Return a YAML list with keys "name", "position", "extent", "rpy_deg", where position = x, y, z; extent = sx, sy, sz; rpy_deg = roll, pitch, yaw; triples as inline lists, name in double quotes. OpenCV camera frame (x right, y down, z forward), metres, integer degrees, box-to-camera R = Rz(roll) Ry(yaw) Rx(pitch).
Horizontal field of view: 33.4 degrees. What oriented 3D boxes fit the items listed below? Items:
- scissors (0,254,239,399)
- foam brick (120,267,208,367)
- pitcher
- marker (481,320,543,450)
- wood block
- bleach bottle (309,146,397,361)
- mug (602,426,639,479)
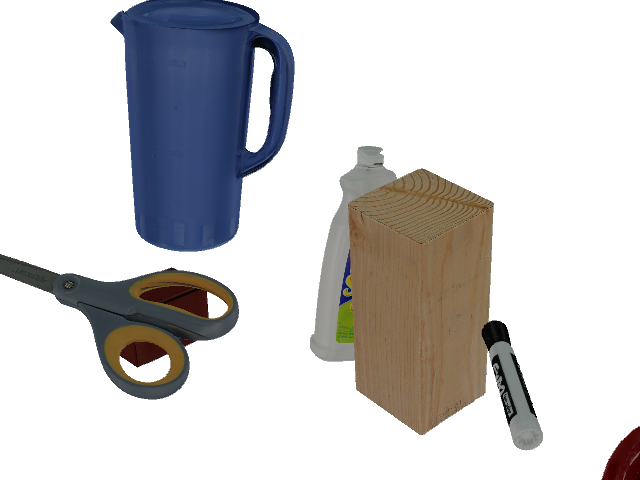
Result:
- name: "scissors"
  position: [-0.150, 0.046, 0.647]
  extent: [0.202, 0.096, 0.016]
  rpy_deg: [5, -39, 10]
- name: "foam brick"
  position: [-0.143, 0.065, 0.926]
  extent: [0.078, 0.051, 0.053]
  rpy_deg: [-22, 31, -35]
- name: "pitcher"
  position: [-0.122, -0.115, 1.071]
  extent: [0.144, 0.243, 0.149]
  rpy_deg: [-10, 28, -28]
- name: "marker"
  position: [0.126, 0.092, 0.713]
  extent: [0.020, 0.020, 0.121]
  rpy_deg: [0, 31, -3]
- name: "wood block"
  position: [0.089, 0.055, 0.943]
  extent: [0.090, 0.206, 0.091]
  rpy_deg: [-27, 39, -31]
- name: "bleach bottle"
  position: [0.044, 0.014, 1.263]
  extent: [0.102, 0.251, 0.068]
  rpy_deg: [-2, 16, -17]
- name: "mug"
  position: [0.148, 0.119, 0.355]
  extent: [0.117, 0.081, 0.093]
  rpy_deg: [5, 37, 8]
